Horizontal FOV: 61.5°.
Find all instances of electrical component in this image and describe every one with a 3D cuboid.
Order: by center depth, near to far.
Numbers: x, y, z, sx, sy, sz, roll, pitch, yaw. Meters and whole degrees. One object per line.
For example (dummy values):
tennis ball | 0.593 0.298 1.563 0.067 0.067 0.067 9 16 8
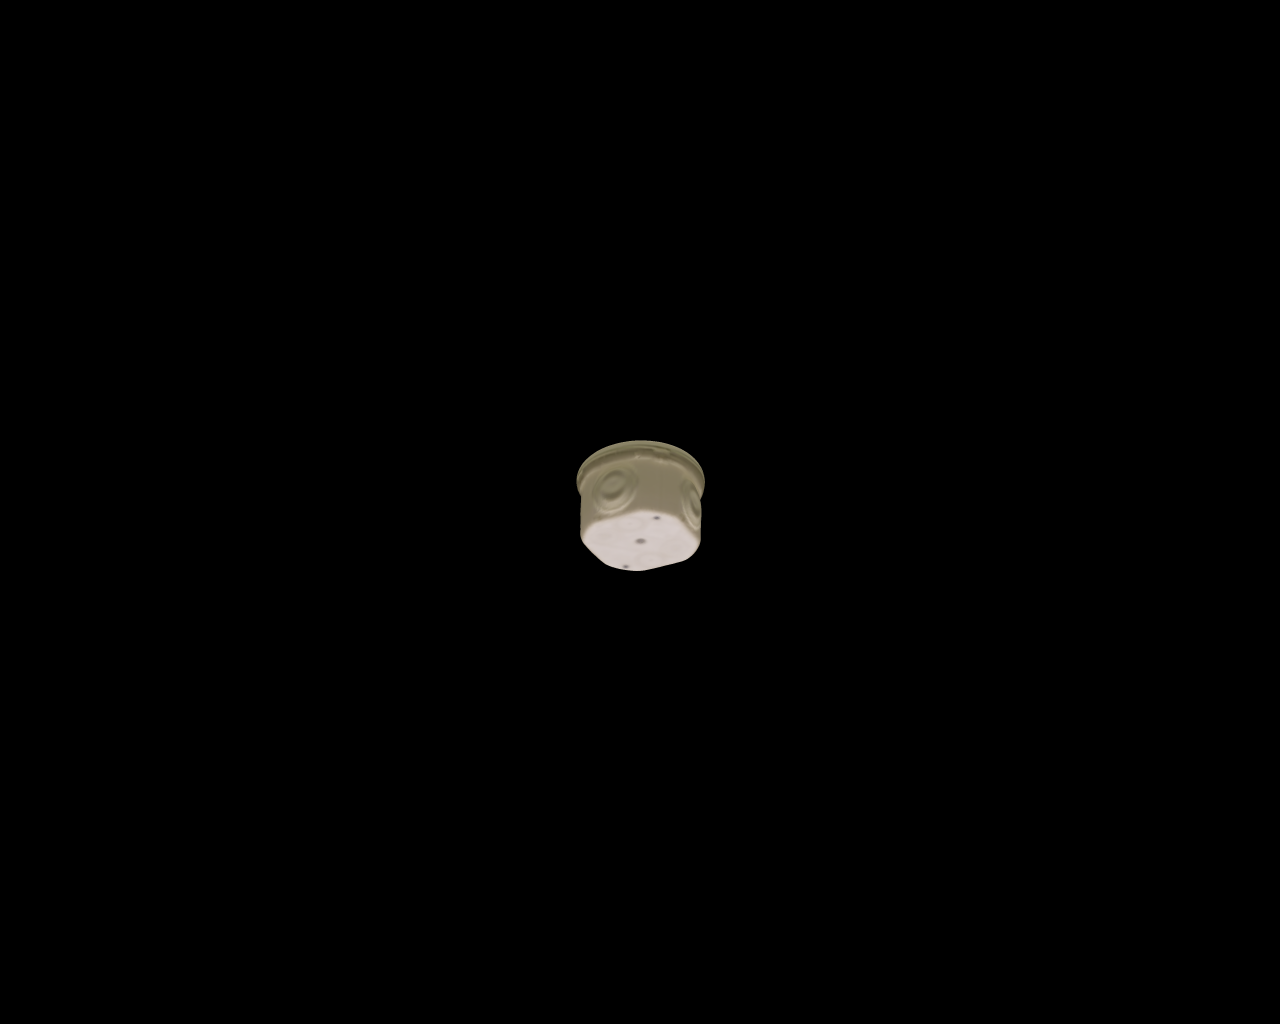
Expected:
electrical component | 0.001 -0.003 0.650 0.080 0.051 0.080 0 -33 0
